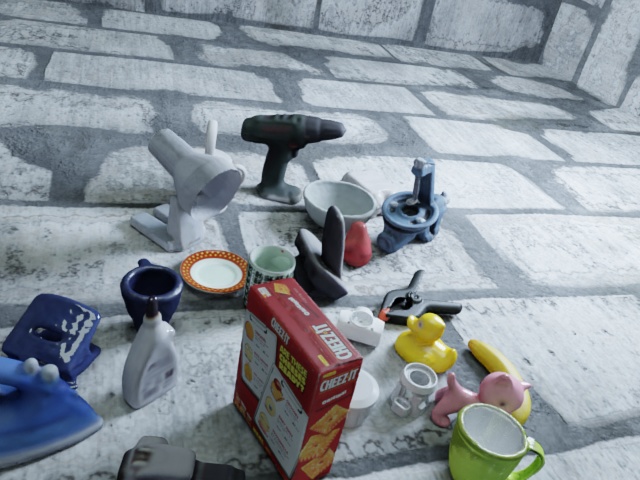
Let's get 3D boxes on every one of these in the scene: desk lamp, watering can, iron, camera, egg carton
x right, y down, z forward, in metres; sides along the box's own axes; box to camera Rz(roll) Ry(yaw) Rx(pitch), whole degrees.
[{"bbox_3d":[-0.255,-0.086,1.067,0.202,0.213,0.118,29,36,24],"label":"desk lamp"},{"bbox_3d":[-0.243,-0.157,1.200,0.173,0.194,0.100,-7,37,-29],"label":"watering can"},{"bbox_3d":[-0.391,0.182,0.666,0.259,0.141,0.118,0,34,-19],"label":"iron"},{"bbox_3d":[-0.153,0.287,0.626,0.137,0.101,0.143,8,32,-7],"label":"camera"},{"bbox_3d":[0.118,-0.115,1.383,0.107,0.069,0.150,-11,39,-33],"label":"egg carton"}]

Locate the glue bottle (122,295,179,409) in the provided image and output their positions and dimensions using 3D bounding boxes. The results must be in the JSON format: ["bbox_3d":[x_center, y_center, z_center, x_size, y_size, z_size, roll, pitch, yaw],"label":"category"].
[{"bbox_3d":[-0.223,0.142,0.759,0.037,0.173,0.078,32,37,28],"label":"glue bottle"}]

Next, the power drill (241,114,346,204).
[{"bbox_3d":[-0.070,-0.193,1.305,0.229,0.208,0.075,12,32,-1],"label":"power drill"}]

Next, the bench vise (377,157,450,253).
[{"bbox_3d":[0.211,-0.093,1.239,0.121,0.220,0.208,24,34,17],"label":"bench vise"}]

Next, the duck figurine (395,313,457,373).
[{"bbox_3d":[0.183,0.164,0.953,0.104,0.086,0.078,26,34,20],"label":"duck figurine"}]

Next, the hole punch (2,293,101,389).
[{"bbox_3d":[-0.366,0.140,0.789,0.108,0.091,0.101,17,32,6],"label":"hole punch"}]

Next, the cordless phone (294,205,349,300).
[{"bbox_3d":[0.010,0.004,1.048,0.094,0.185,0.147,-3,35,-23],"label":"cordless phone"}]

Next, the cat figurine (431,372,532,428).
[{"bbox_3d":[0.241,0.229,0.843,0.127,0.118,0.067,16,32,5],"label":"cat figurine"}]

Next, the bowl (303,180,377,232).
[{"bbox_3d":[0.039,-0.065,1.270,0.167,0.075,0.167,9,32,-6],"label":"bowl"}]

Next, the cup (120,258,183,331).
[{"bbox_3d":[-0.267,0.093,0.895,0.092,0.095,0.117,-7,37,-28],"label":"cup"}]

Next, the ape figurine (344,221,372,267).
[{"bbox_3d":[0.074,0.002,1.161,0.078,0.092,0.076,-8,37,-29],"label":"ape figurine"}]
